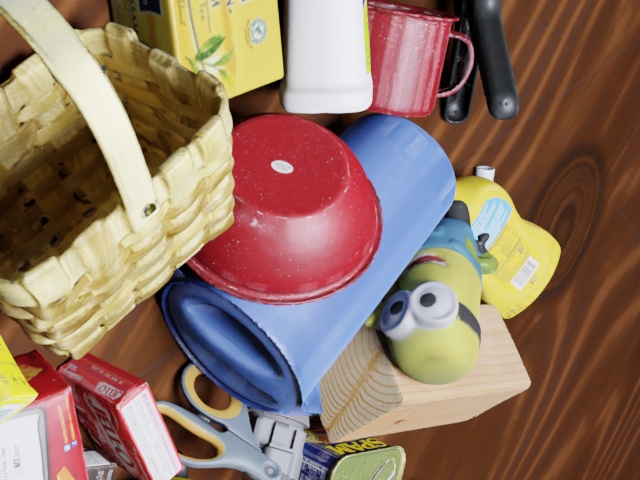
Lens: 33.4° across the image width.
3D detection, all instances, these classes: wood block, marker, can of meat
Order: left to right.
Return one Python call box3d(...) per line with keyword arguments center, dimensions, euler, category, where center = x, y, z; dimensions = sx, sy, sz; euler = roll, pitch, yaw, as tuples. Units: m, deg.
box3d(center=(0.011, 0.199, 0.945), dimensions=(0.101, 0.084, 0.057), euler=(2, 102, -49), category="can of meat")
box3d(center=(0.090, 0.118, 0.974), dimensions=(0.205, 0.091, 0.090), euler=(3, 58, -49), category="wood block")
box3d(center=(0.161, -0.015, 1.081), dimensions=(0.020, 0.020, 0.121), euler=(-14, 115, -45), category="marker")

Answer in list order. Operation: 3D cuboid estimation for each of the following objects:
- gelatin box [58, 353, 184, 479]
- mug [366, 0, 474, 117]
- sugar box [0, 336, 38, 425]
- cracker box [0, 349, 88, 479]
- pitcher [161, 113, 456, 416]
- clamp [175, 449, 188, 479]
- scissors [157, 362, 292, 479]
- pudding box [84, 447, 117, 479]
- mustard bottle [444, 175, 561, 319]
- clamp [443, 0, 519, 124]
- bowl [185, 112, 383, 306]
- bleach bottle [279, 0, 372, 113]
box3d(center=(-0.141, 0.127, 0.754), dimensions=(0.030, 0.073, 0.089), euler=(-41, 132, -31), category="gelatin box")
box3d(center=(0.070, -0.146, 0.864), dimensions=(0.117, 0.093, 0.081), euler=(3, 108, -22), category="mug")
box3d(center=(-0.226, 0.030, 0.532), dimensions=(0.093, 0.176, 0.048), euler=(-34, 170, 0), category="sugar box")
box3d(center=(-0.243, 0.178, 0.628), dimensions=(0.213, 0.072, 0.164), euler=(-18, 116, -28), category="cracker box")
box3d(center=(-0.005, 0.001, 0.828), dimensions=(0.242, 0.145, 0.149), euler=(-47, 147, -31), category="pitcher")
box3d(center=(-0.114, 0.252, 0.862), dimensions=(0.120, 0.039, 0.171), euler=(38, 77, -30), category="clamp")
box3d(center=(-0.043, 0.162, 0.833), dimensions=(0.201, 0.016, 0.096), euler=(25, 52, -15), category="scissors")
box3d(center=(-0.199, 0.205, 0.745), dimensions=(0.089, 0.039, 0.113), euler=(5, 101, -48), category="pudding box")
box3d(center=(0.150, -0.006, 1.026), dimensions=(0.191, 0.058, 0.096), euler=(38, 90, -37), category="mustard bottle")
box3d(center=(0.137, -0.196, 0.910), dimensions=(0.036, 0.164, 0.210), euler=(-2, 102, -9), category="clamp")
box3d(center=(-0.029, -0.036, 0.745), dimensions=(0.161, 0.162, 0.055), euler=(-40, 161, -32), category="bowl")
box3d(center=(0.003, -0.222, 0.761), dimensions=(0.102, 0.068, 0.251), euler=(-83, 172, -75), category="bleach bottle")
